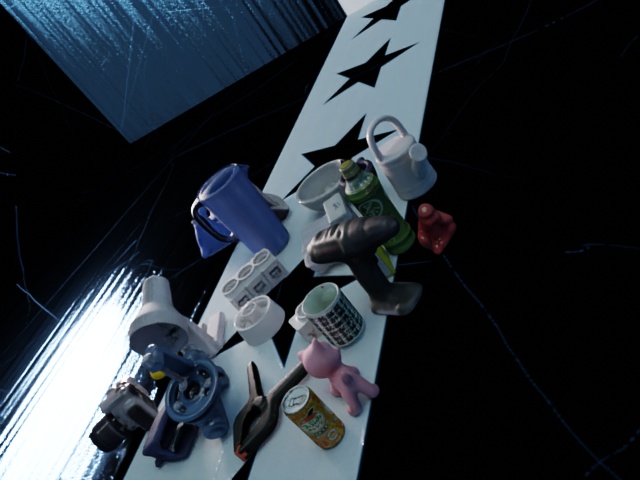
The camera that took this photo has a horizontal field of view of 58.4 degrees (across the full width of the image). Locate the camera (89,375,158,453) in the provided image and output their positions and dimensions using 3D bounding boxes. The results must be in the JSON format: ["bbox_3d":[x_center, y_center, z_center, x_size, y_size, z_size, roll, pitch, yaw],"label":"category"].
[{"bbox_3d":[-0.443,0.382,1.255,0.137,0.101,0.142,-45,29,-12],"label":"camera"}]

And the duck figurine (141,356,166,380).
[{"bbox_3d":[-0.396,0.272,1.375,0.077,0.086,0.104,-26,31,22],"label":"duck figurine"}]

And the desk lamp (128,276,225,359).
[{"bbox_3d":[-0.319,0.190,1.270,0.118,0.214,0.203,-32,29,13],"label":"desk lamp"}]

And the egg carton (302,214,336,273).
[{"bbox_3d":[0.012,0.005,1.306,0.107,0.070,0.150,-30,30,15],"label":"egg carton"}]

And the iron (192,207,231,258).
[{"bbox_3d":[-0.318,-0.066,1.715,0.118,0.142,0.258,-30,30,16],"label":"iron"}]

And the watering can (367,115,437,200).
[{"bbox_3d":[0.178,-0.191,1.266,0.172,0.194,0.101,-4,44,47],"label":"watering can"}]

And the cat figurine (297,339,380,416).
[{"bbox_3d":[0.021,0.213,0.944,0.067,0.118,0.127,-45,29,-12],"label":"cat figurine"}]

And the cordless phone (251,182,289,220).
[{"bbox_3d":[-0.177,-0.132,1.600,0.094,0.185,0.147,-40,29,-3],"label":"cordless phone"}]

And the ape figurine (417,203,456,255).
[{"bbox_3d":[0.215,-0.031,1.098,0.077,0.092,0.076,-28,30,19],"label":"ape figurine"}]

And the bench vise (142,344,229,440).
[{"bbox_3d":[-0.268,0.263,1.098,0.121,0.220,0.206,-45,29,-12],"label":"bench vise"}]

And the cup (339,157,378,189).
[{"bbox_3d":[0.108,-0.138,1.374,0.091,0.095,0.118,-21,33,29],"label":"cup"}]

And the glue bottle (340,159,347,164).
[{"bbox_3d":[0.096,-0.113,1.269,0.077,0.173,0.037,-1,46,48],"label":"glue bottle"}]

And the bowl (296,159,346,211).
[{"bbox_3d":[0.024,-0.128,1.479,0.167,0.075,0.167,-28,30,19],"label":"bowl"}]

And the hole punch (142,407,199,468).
[{"bbox_3d":[-0.302,0.371,1.117,0.101,0.091,0.108,-21,33,29],"label":"hole punch"}]

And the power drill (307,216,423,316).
[{"bbox_3d":[0.091,0.041,1.015,0.228,0.209,0.076,-4,44,46],"label":"power drill"}]
